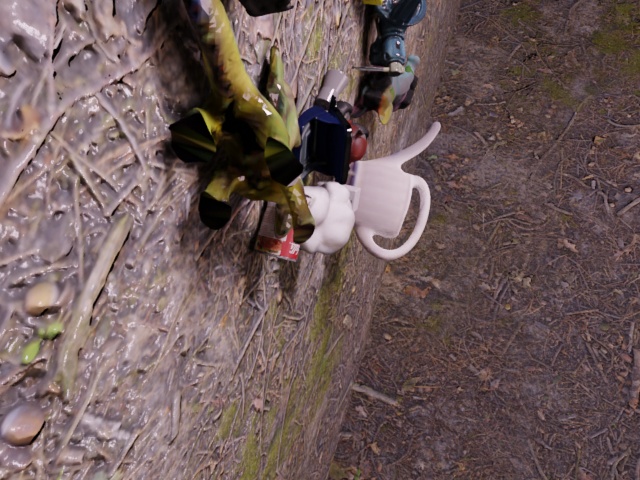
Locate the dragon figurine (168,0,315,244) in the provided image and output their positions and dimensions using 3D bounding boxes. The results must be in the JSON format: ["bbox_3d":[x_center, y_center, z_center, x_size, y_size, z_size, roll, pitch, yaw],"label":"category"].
[{"bbox_3d":[-0.074,-0.148,0.602,0.249,0.122,0.401,-86,169,-53],"label":"dragon figurine"}]

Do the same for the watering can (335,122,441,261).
[{"bbox_3d":[0.149,-0.131,1.175,0.103,0.224,0.351,128,-23,-79],"label":"watering can"}]

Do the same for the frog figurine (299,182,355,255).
[{"bbox_3d":[0.003,-0.045,0.896,0.139,0.123,0.157,-52,171,-14],"label":"frog figurine"}]
